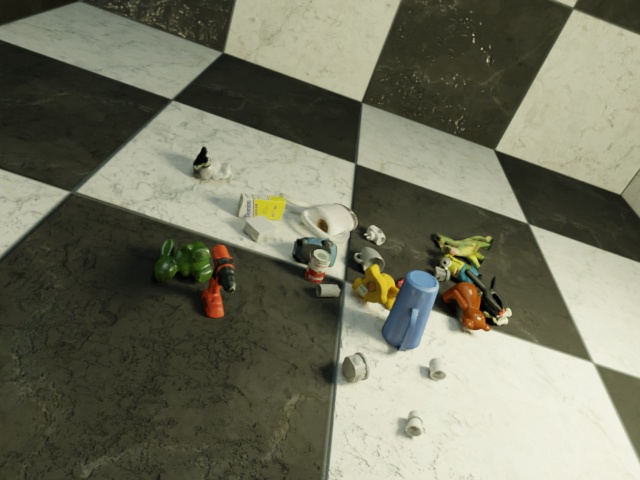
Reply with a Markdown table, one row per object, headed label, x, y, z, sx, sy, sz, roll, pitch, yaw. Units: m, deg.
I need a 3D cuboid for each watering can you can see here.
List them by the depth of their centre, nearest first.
| label | x | y | z | sx | sy | sz | roll | pitch | yaw |
| --- | --- | --- | --- | --- | --- | --- | --- | --- | --- |
| watering can | 0.006 | -0.105 | 2.089 | 0.226 | 0.102 | 0.352 | -13 | 46 | -43 |

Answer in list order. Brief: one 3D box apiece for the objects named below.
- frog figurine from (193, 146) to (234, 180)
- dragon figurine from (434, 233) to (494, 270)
| label | x | y | z | sx | sy | sz | roll | pitch | yaw |
| --- | --- | --- | --- | --- | --- | --- | --- | --- | --- |
| frog figurine | -0.443 | -0.292 | 2.136 | 0.139 | 0.123 | 0.157 | 41 | 1 | 42 |
| dragon figurine | 0.634 | 0.011 | 2.295 | 0.244 | 0.120 | 0.415 | 22 | 21 | 15 |
